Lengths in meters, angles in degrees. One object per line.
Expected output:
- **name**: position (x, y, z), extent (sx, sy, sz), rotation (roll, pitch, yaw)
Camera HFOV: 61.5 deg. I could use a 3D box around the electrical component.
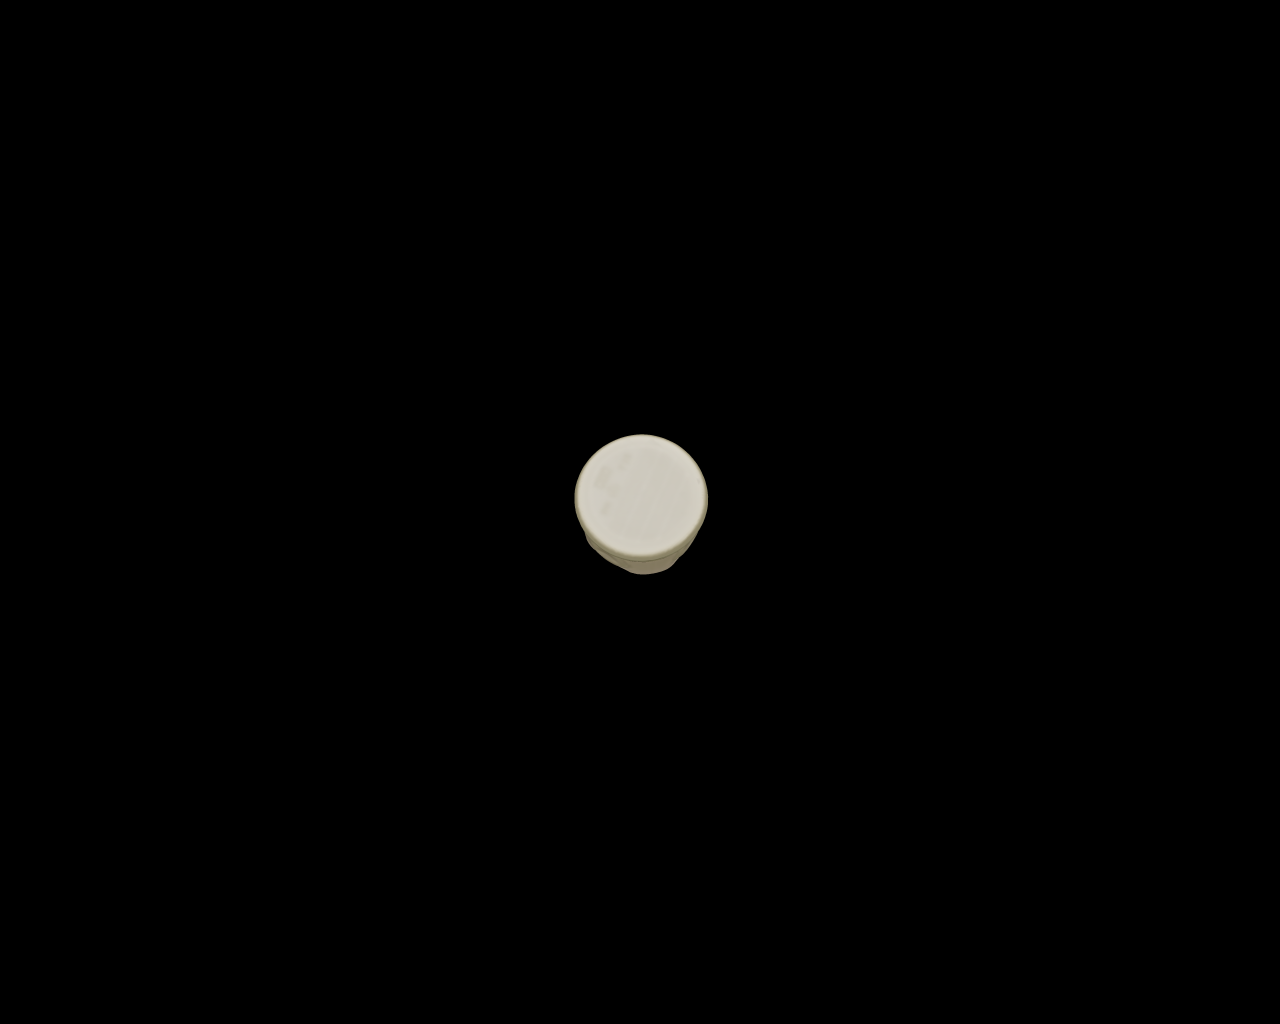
- **electrical component**: position (0.001, -0.003, 0.650), extent (0.080, 0.080, 0.051), rotation (0, -19, 0)
